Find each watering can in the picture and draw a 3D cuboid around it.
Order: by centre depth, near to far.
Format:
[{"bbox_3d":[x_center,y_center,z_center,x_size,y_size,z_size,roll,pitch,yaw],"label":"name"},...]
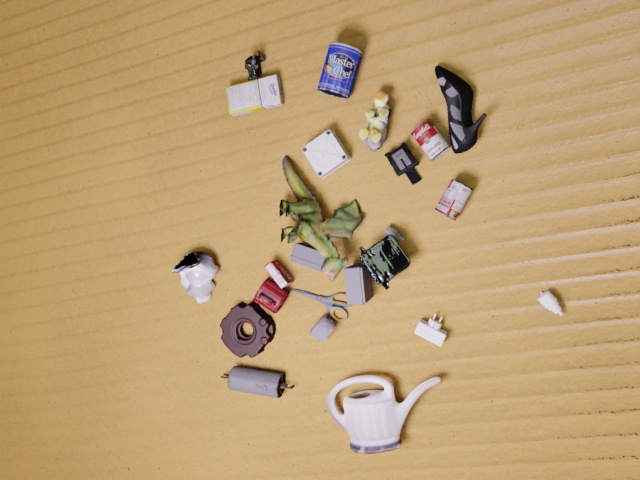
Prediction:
[{"bbox_3d":[0.191,0.504,1.500,0.347,0.224,0.104,-9,0,16],"label":"watering can"}]

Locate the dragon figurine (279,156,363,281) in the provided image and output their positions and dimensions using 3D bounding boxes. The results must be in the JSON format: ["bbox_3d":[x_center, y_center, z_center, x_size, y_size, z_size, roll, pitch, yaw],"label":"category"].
[{"bbox_3d":[0.005,-0.078,1.542,0.243,0.418,0.120,3,-25,-11],"label":"dragon figurine"}]

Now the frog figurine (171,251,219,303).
[{"bbox_3d":[-0.388,0.120,1.675,0.137,0.156,0.125,-26,31,7],"label":"frog figurine"}]
